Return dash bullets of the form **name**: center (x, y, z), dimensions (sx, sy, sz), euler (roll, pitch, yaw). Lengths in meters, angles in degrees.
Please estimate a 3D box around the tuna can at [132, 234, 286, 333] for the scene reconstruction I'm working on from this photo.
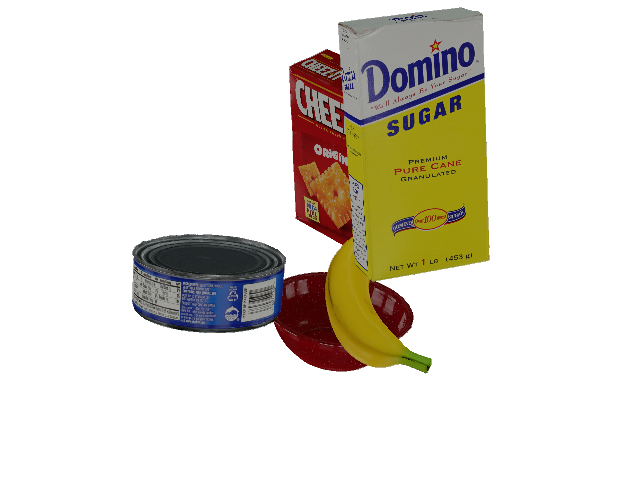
- **tuna can**: center (-0.063, 0.023, 0.602), dimensions (0.086, 0.034, 0.086), euler (4, 14, -1)

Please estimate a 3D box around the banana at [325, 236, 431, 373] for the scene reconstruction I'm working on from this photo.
- **banana**: center (0.037, 0.049, 0.900), dimensions (0.069, 0.037, 0.198), euler (11, 32, -17)

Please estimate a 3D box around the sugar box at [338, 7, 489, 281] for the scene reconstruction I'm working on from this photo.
- **sugar box**: center (0.066, -0.066, 0.738), dimensions (0.093, 0.176, 0.048), euler (-10, 22, -14)

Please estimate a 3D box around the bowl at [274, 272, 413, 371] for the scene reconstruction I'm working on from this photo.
- **bowl**: center (0.018, 0.095, 1.158), dimensions (0.162, 0.055, 0.162), euler (5, 26, -3)

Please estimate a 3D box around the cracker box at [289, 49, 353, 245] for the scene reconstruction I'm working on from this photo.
- **cracker box**: center (0.042, -0.093, 1.244), dimensions (0.072, 0.214, 0.164), euler (-30, 44, -33)
